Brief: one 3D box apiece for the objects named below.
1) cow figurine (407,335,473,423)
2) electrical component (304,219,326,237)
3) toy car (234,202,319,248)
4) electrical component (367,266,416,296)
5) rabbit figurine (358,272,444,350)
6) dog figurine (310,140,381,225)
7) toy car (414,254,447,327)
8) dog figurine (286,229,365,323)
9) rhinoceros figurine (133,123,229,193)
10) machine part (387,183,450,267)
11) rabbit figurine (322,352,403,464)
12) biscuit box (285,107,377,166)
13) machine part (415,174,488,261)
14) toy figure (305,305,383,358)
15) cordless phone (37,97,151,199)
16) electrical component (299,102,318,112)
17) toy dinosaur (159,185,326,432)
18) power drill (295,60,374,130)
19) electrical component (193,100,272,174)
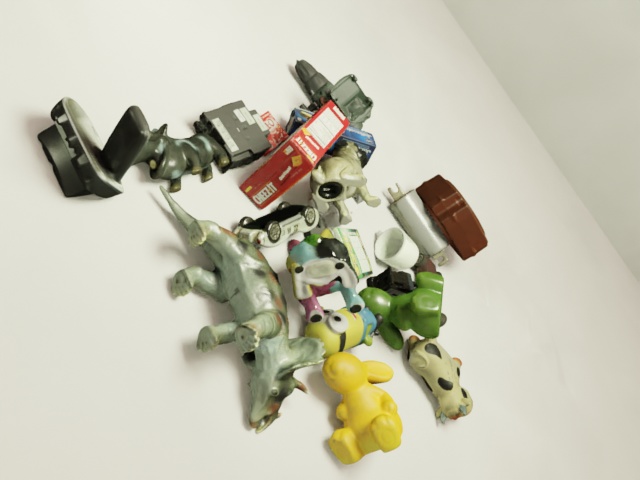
[{"bbox_3d":[0.258,0.293,1.133,0.194,0.085,0.127,53,31,-9],"label":"cow figurine"},{"bbox_3d":[-0.002,-0.003,1.109,0.063,0.021,0.094,10,56,-45],"label":"electrical component"},{"bbox_3d":[-0.077,-0.028,0.999,0.202,0.074,0.056,-29,123,-53],"label":"toy car"},{"bbox_3d":[0.167,0.104,1.180,0.119,0.075,0.048,26,46,-39],"label":"electrical component"},{"bbox_3d":[0.162,0.139,1.100,0.121,0.170,0.158,-68,159,-46],"label":"rabbit figurine"},{"bbox_3d":[0.033,-0.151,1.109,0.172,0.121,0.191,47,26,-48],"label":"dog figurine"},{"bbox_3d":[0.256,0.121,1.281,0.089,0.053,0.202,45,33,-32],"label":"toy car"},{"bbox_3d":[-0.007,0.032,0.956,0.219,0.108,0.191,-111,-178,-54],"label":"dog figurine"},{"bbox_3d":[-0.242,-0.145,0.903,0.190,0.073,0.112,-19,80,-53],"label":"rhinoceros figurine"},{"bbox_3d":[0.255,-0.041,1.378,0.243,0.079,0.079,56,37,0],"label":"machine part"},{"bbox_3d":[0.072,0.263,0.917,0.173,0.122,0.162,58,32,3],"label":"rabbit figurine"},{"bbox_3d":[0.025,-0.232,1.217,0.203,0.062,0.059,14,40,-18],"label":"biscuit box"},{"bbox_3d":[0.346,-0.061,1.408,0.201,0.087,0.201,51,9,-26],"label":"machine part"},{"bbox_3d":[0.047,0.166,0.992,0.180,0.082,0.089,3,89,-54],"label":"toy figure"},{"bbox_3d":[-0.306,-0.151,0.746,0.089,0.184,0.146,-20,79,-48],"label":"cordless phone"},{"bbox_3d":[-0.004,-0.282,1.278,0.102,0.045,0.078,52,4,0],"label":"electrical component"},{"bbox_3d":[-0.117,0.083,0.849,0.192,0.131,0.405,14,49,-57],"label":"toy dinosaur"},{"bbox_3d":[0.034,-0.343,1.287,0.086,0.207,0.231,-43,109,-10],"label":"power drill"},{"bbox_3d":[-0.160,-0.202,1.037,0.134,0.058,0.115,-32,91,-45],"label":"electrical component"}]
